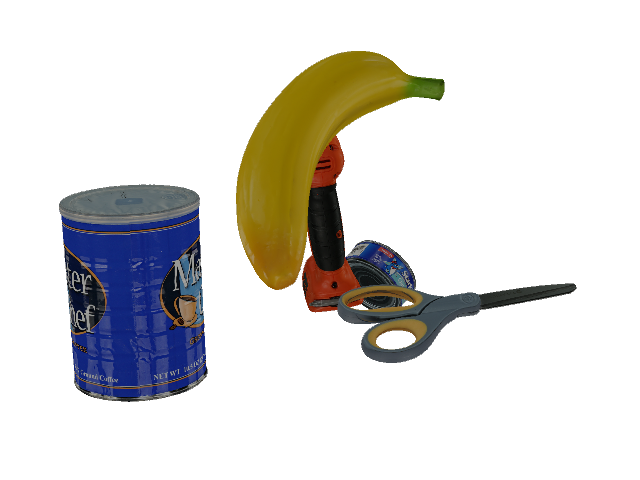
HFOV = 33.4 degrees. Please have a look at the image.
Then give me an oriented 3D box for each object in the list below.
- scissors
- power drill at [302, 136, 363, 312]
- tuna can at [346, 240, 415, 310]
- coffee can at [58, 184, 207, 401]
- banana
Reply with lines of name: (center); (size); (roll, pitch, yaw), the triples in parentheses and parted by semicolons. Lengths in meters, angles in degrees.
scissors: (0.114, 0.064, 0.868); (0.202, 0.016, 0.096); (1, 37, 2)
power drill: (-0.003, -0.037, 1.066); (0.057, 0.187, 0.184); (-10, 21, -2)
tuna can: (0.064, 0.043, 1.220); (0.086, 0.086, 0.033); (0, 39, 48)
coffee can: (-0.139, 0.036, 0.804); (0.103, 0.140, 0.103); (-1, 15, 0)
banana: (-0.001, -0.052, 0.555); (0.070, 0.037, 0.197); (21, 46, 18)
